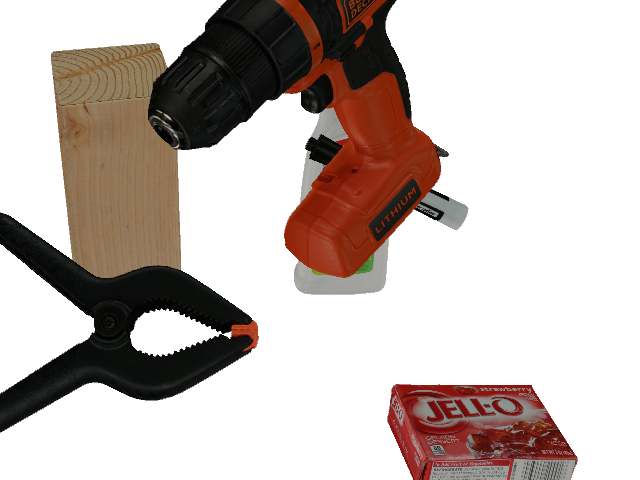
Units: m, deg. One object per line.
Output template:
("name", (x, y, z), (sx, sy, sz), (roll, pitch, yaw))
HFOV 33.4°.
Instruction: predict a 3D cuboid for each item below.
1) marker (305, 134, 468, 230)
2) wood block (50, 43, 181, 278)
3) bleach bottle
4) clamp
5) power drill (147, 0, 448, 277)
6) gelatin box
("marker", (0.045, -0.041, 0.737), (0.121, 0.020, 0.020), (26, -4, -8))
("wood block", (-0.170, -0.051, 0.900), (0.090, 0.206, 0.090), (-7, 38, -14))
("bleach bottle", (0.021, -0.069, 1.095), (0.102, 0.251, 0.068), (-1, 25, 1))
("clamp", (-0.149, 0.052, 0.738), (0.210, 0.164, 0.036), (-4, -20, -4))
("power drill", (0.000, -0.065, 0.556), (0.057, 0.184, 0.187), (30, -27, 30))
("gelatin box", (0.089, 0.111, 0.604), (0.089, 0.030, 0.073), (3, 25, -12))
